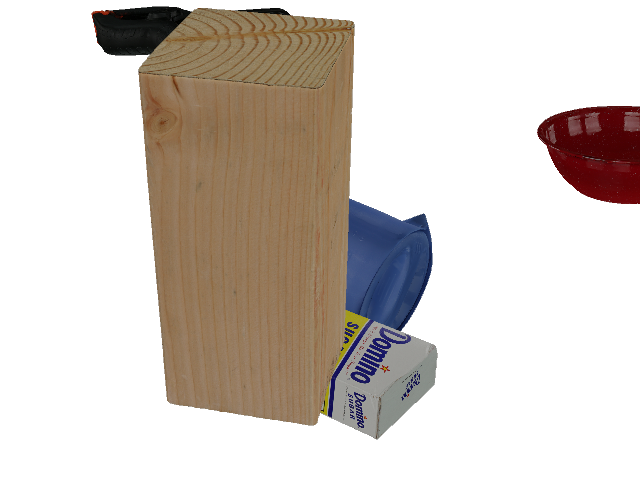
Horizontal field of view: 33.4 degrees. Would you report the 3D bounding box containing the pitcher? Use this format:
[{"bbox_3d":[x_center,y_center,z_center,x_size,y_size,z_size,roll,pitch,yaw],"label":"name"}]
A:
[{"bbox_3d":[-0.024,0.012,1.064,0.243,0.145,0.149,26,28,27],"label":"pitcher"}]

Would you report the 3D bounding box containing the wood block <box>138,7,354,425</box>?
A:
[{"bbox_3d":[-0.035,-0.010,0.582,0.091,0.206,0.090,7,33,11],"label":"wood block"}]

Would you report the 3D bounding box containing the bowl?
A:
[{"bbox_3d":[0.281,-0.076,0.982,0.162,0.055,0.162,-3,24,1],"label":"bowl"}]

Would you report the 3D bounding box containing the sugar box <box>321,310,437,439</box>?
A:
[{"bbox_3d":[-0.004,0.088,0.853,0.176,0.048,0.093,17,30,29],"label":"sugar box"}]

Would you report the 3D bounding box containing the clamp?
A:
[{"bbox_3d":[-0.109,-0.167,0.848,0.172,0.039,0.120,20,29,41],"label":"clamp"}]
